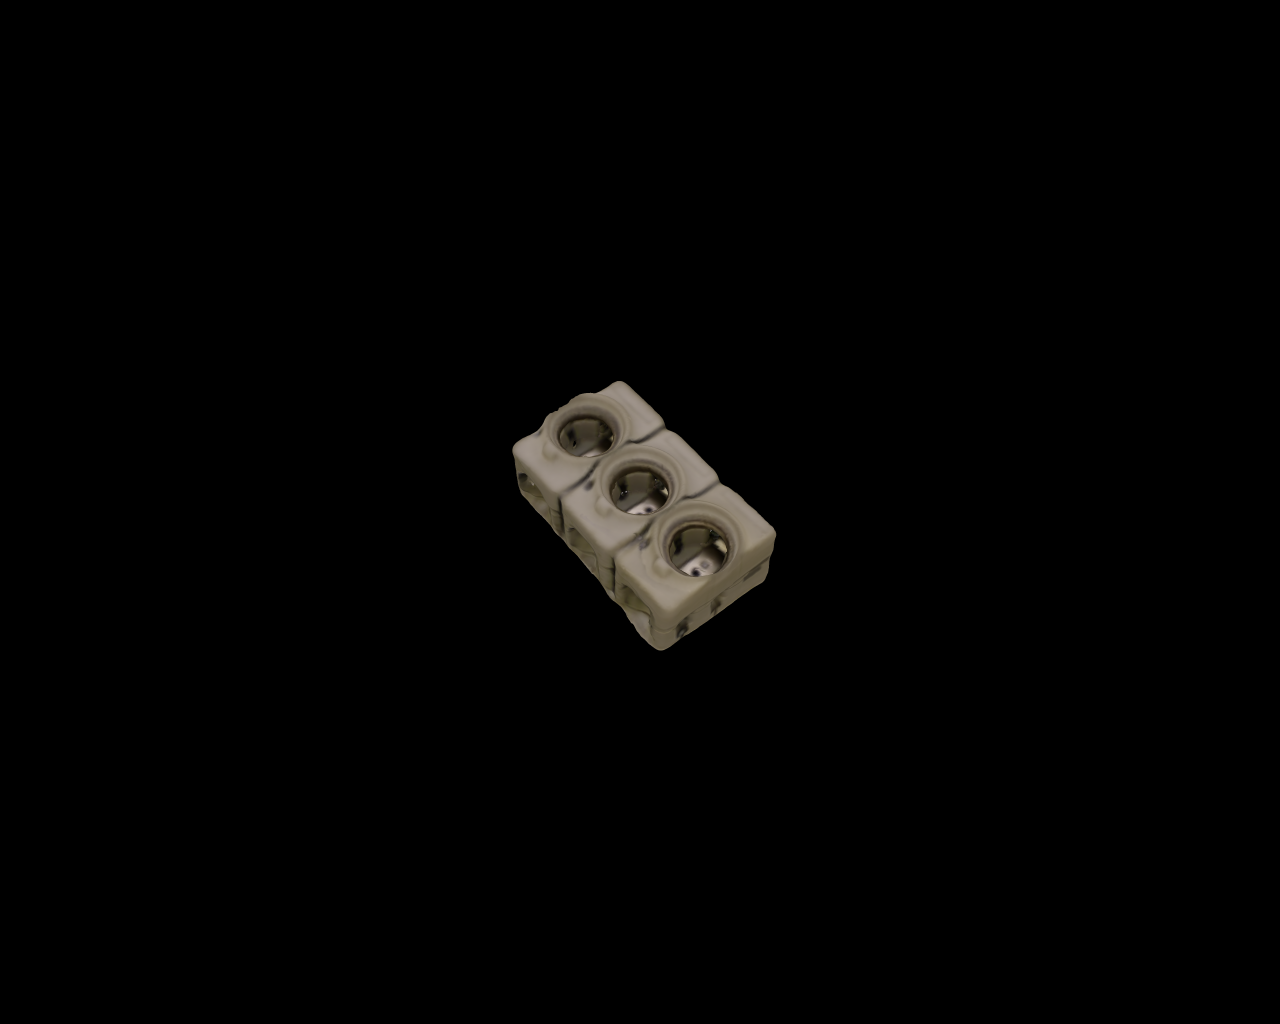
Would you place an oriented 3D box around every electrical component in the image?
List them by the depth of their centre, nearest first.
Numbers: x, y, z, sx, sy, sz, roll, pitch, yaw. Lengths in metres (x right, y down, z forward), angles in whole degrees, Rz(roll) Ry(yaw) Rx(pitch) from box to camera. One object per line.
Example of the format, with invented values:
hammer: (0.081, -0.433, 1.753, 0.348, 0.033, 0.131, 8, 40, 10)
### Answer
electrical component: (0.001, -0.003, 0.650, 0.090, 0.150, 0.061, -33, -28, -20)
